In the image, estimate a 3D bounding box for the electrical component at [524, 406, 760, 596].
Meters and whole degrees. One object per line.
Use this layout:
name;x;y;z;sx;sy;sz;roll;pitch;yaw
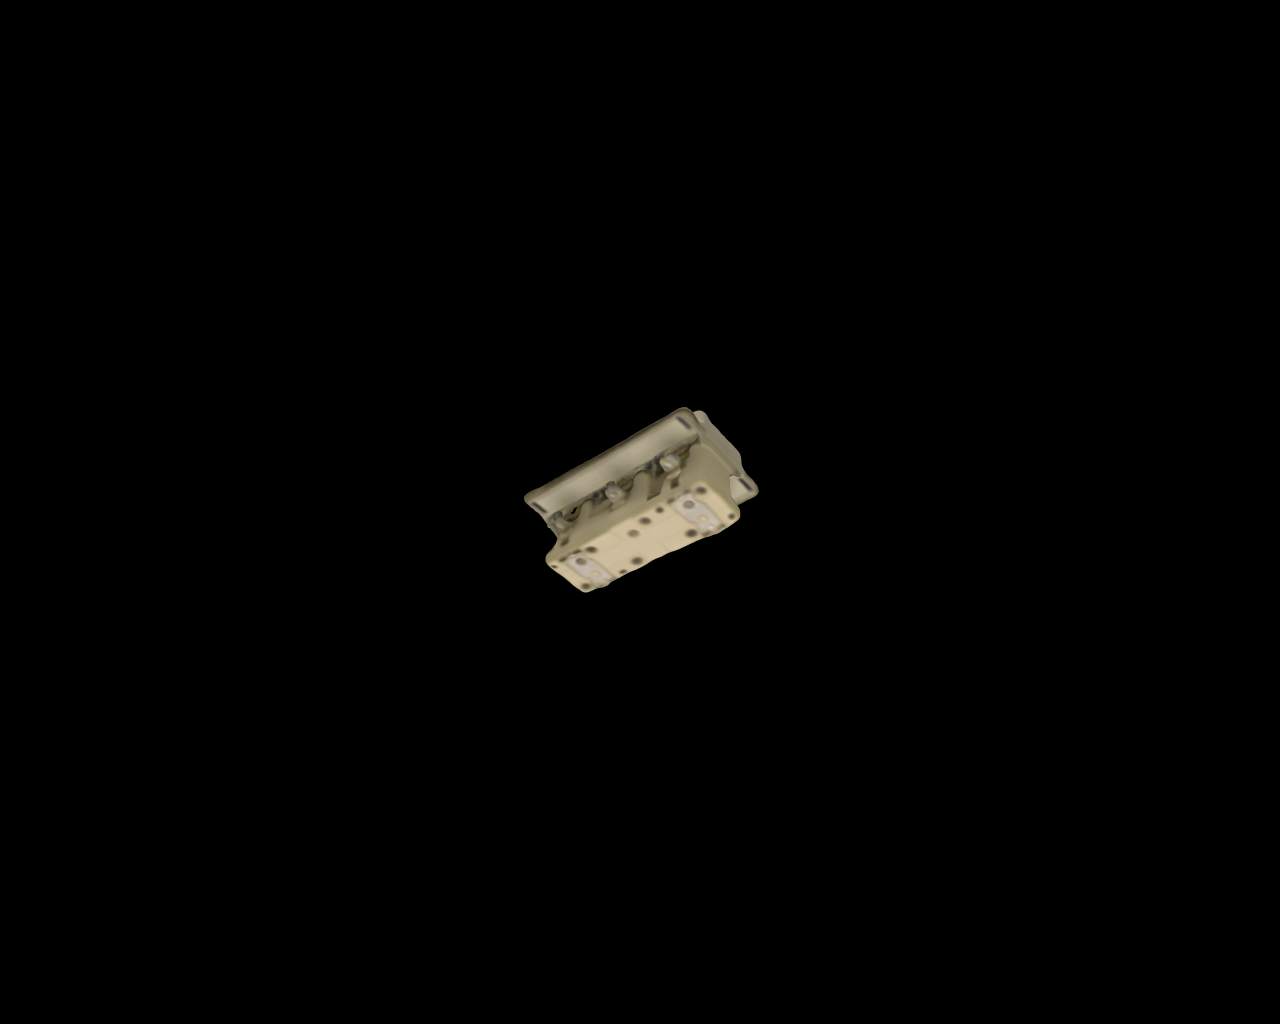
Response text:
electrical component;0.001;-0.003;0.650;0.121;0.063;0.078;-26;-49;25
